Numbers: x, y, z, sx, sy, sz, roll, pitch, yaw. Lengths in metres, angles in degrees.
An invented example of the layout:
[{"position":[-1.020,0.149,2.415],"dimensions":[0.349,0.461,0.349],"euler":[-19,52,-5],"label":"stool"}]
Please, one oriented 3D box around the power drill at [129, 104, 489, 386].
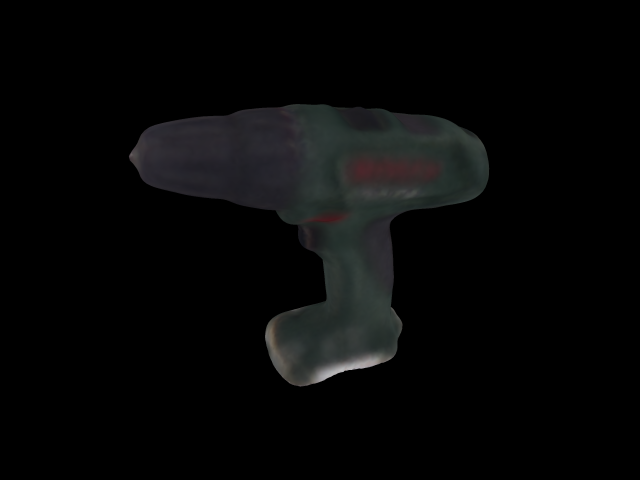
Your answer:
[{"position":[0.004,0.001,0.400],"dimensions":[0.230,0.208,0.075],"euler":[-14,40,-17],"label":"power drill"}]
